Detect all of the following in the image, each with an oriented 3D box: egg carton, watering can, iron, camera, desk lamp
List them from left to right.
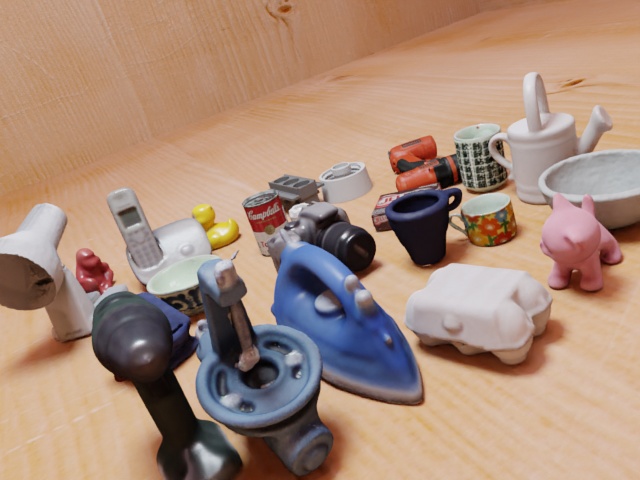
[{"bbox_3d":[-0.434,0.059,0.930,0.117,0.214,0.203,-14,23,9],"label":"desk lamp"},{"bbox_3d":[0.008,0.003,0.877,0.143,0.101,0.136,-30,26,-25],"label":"camera"},{"bbox_3d":[0.023,0.073,0.657,0.119,0.142,0.257,-27,25,-21],"label":"iron"},{"bbox_3d":[0.170,0.079,0.630,0.149,0.069,0.107,5,32,43],"label":"egg carton"},{"bbox_3d":[0.349,-0.164,0.882,0.172,0.194,0.101,-12,24,14],"label":"watering can"}]

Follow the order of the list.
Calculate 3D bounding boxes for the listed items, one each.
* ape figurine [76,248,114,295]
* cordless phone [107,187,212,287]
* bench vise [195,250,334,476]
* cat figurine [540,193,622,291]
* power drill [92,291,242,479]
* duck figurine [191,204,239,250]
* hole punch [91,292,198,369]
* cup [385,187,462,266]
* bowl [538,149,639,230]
[{"bbox_3d":[-0.433,0.059,1.086,0.076,0.092,0.078,-3,27,31],"label":"ape figurine"},{"bbox_3d":[-0.291,-0.020,1.039,0.148,0.185,0.094,-26,25,-18],"label":"cordless phone"},{"bbox_3d":[-0.090,0.109,0.560,0.206,0.220,0.122,3,31,40],"label":"bench vise"},{"bbox_3d":[0.298,-0.006,0.665,0.067,0.118,0.128,4,31,41],"label":"cat figurine"},{"bbox_3d":[-0.152,0.142,0.546,0.076,0.209,0.228,-28,25,-22],"label":"power drill"},{"bbox_3d":[-0.218,-0.031,1.138,0.104,0.086,0.077,-13,24,11],"label":"duck figurine"},{"bbox_3d":[-0.236,0.130,0.784,0.100,0.091,0.109,1,30,38],"label":"hole punch"},{"bbox_3d":[0.159,-0.019,0.824,0.118,0.095,0.091,-24,24,-13],"label":"cup"},{"bbox_3d":[0.386,-0.060,0.775,0.167,0.075,0.167,-15,23,7],"label":"bowl"}]
